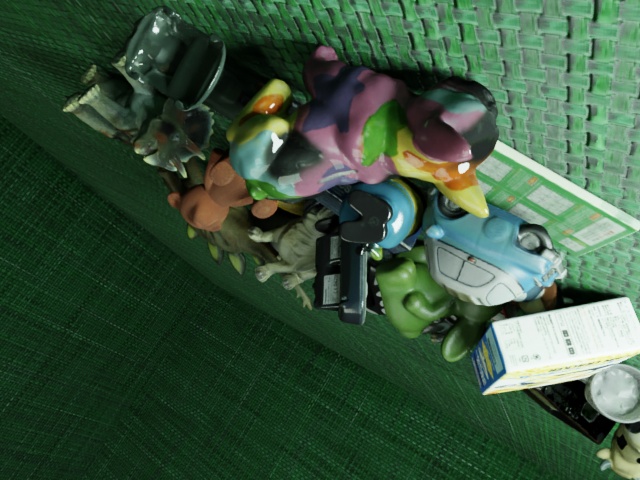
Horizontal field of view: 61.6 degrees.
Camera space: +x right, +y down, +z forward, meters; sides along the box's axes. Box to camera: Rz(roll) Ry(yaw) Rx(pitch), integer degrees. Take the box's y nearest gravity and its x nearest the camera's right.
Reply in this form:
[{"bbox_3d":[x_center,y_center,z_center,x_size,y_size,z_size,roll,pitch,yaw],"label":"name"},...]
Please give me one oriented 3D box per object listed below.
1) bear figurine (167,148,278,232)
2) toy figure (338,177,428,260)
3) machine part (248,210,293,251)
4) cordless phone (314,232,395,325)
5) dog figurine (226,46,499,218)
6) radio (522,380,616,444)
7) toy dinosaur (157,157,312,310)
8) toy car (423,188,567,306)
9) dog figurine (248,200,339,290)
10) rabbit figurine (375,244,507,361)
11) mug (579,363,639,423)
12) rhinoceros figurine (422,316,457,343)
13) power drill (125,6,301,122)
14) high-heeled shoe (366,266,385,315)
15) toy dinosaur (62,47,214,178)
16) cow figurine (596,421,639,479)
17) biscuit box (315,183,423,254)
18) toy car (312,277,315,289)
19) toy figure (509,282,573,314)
[{"bbox_3d":[-0.163,-0.067,0.861,0.196,0.132,0.120,-35,118,25],"label":"bear figurine"},{"bbox_3d":[0.072,-0.029,0.600,0.089,0.082,0.180,44,-163,2],"label":"toy figure"},{"bbox_3d":[-0.085,-0.016,1.103,0.243,0.079,0.079,16,158,46],"label":"machine part"},{"bbox_3d":[0.082,0.060,0.814,0.089,0.146,0.184,-15,155,41],"label":"cordless phone"},{"bbox_3d":[0.040,-0.077,0.462,0.219,0.191,0.108,40,168,44],"label":"dog figurine"},{"bbox_3d":[0.402,0.252,0.925,0.229,0.073,0.131,38,176,-25],"label":"radio"},{"bbox_3d":[-0.187,-0.033,1.064,0.472,0.105,0.198,38,152,29],"label":"toy dinosaur"},{"bbox_3d":[0.172,0.018,0.580,0.162,0.103,0.109,33,180,32],"label":"toy car"},{"bbox_3d":[-0.002,0.000,0.913,0.191,0.121,0.172,-24,169,31],"label":"dog figurine"},{"bbox_3d":[0.178,0.085,0.747,0.170,0.159,0.121,-6,-177,32],"label":"rabbit figurine"},{"bbox_3d":[0.428,0.223,0.807,0.110,0.081,0.107,21,172,21],"label":"mug"},{"bbox_3d":[0.200,0.125,0.909,0.112,0.073,0.190,-6,154,41],"label":"rhinoceros figurine"},{"bbox_3d":[-0.087,-0.156,0.571,0.232,0.086,0.207,35,-165,17],"label":"power drill"},{"bbox_3d":[0.087,0.081,1.005,0.145,0.086,0.249,20,156,-30],"label":"high-heeled shoe"},{"bbox_3d":[-0.305,-0.203,0.894,0.192,0.131,0.405,43,169,-33],"label":"toy dinosaur"},{"bbox_3d":[0.508,0.316,0.848,0.086,0.127,0.194,28,163,28],"label":"cow figurine"},{"bbox_3d":[0.044,-0.062,0.713,0.202,0.059,0.063,34,167,-9],"label":"biscuit box"},{"bbox_3d":[0.042,0.043,0.970,0.053,0.089,0.202,21,160,-19],"label":"toy car"},{"bbox_3d":[0.257,0.058,0.670,0.154,0.058,0.064,39,-175,-31],"label":"toy figure"}]
